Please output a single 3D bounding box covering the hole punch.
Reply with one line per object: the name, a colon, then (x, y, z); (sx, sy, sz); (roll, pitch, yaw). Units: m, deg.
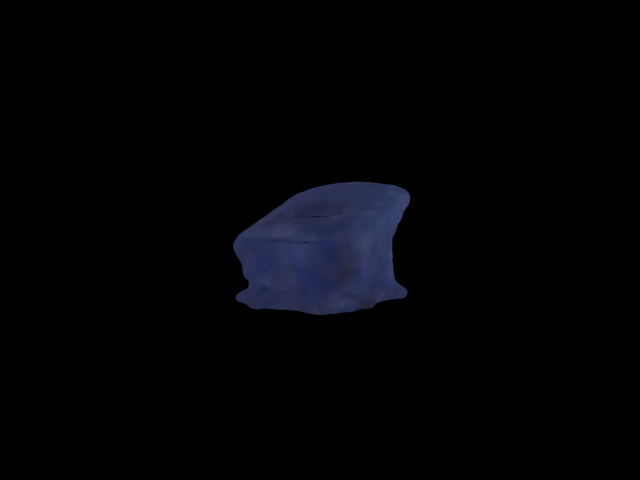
hole punch: (0.004, 0.001, 0.400); (0.108, 0.091, 0.101); (0, 0, 32)
